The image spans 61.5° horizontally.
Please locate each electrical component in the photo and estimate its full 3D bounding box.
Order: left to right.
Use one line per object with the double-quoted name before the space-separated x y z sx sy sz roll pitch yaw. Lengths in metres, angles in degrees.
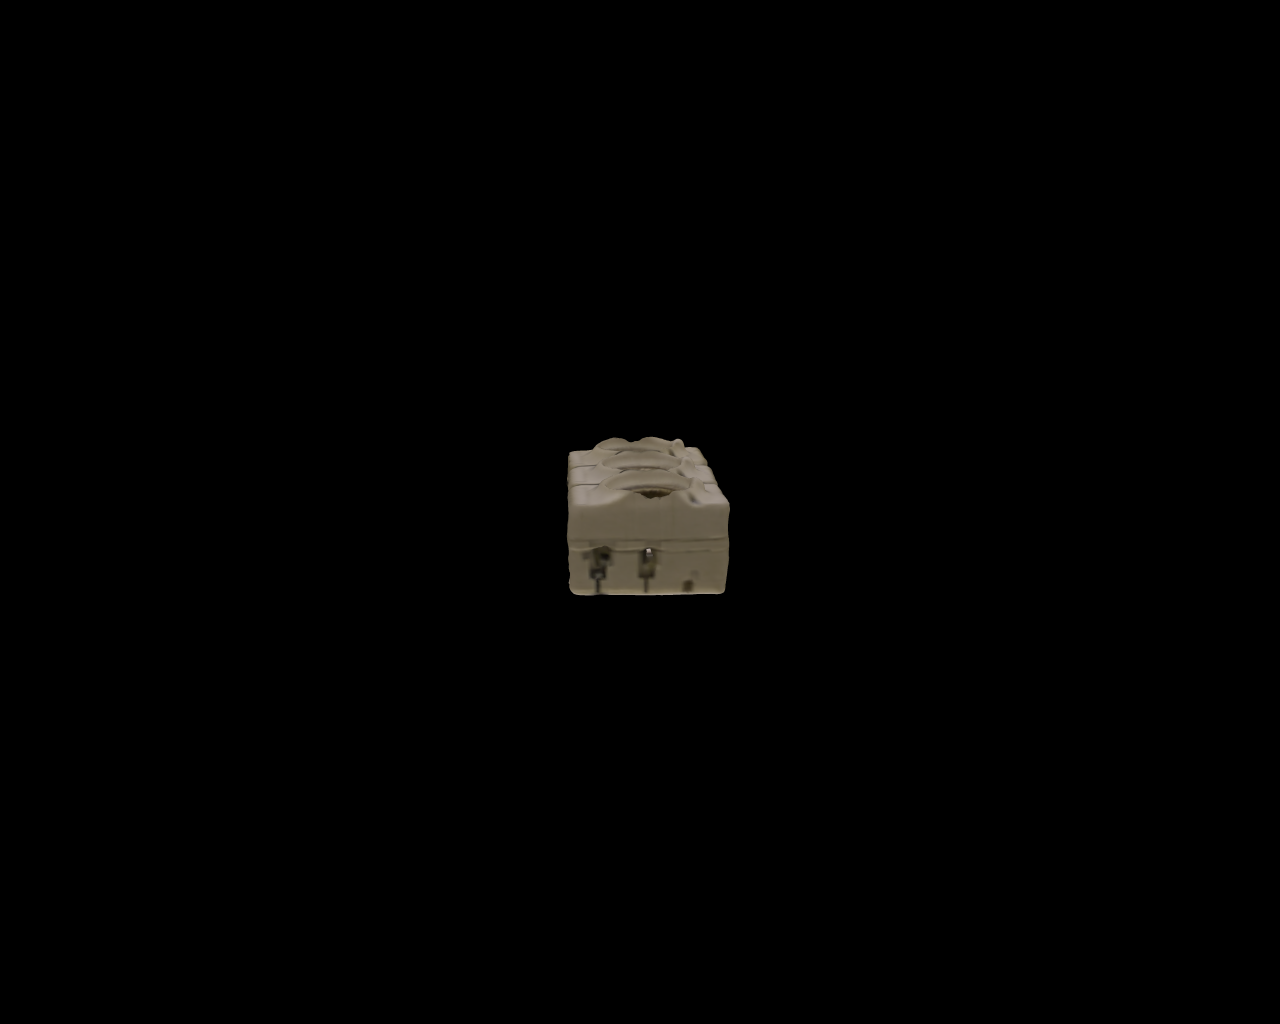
"electrical component" 0.001 -0.003 0.650 0.089 0.061 0.150 -1 16 -3
